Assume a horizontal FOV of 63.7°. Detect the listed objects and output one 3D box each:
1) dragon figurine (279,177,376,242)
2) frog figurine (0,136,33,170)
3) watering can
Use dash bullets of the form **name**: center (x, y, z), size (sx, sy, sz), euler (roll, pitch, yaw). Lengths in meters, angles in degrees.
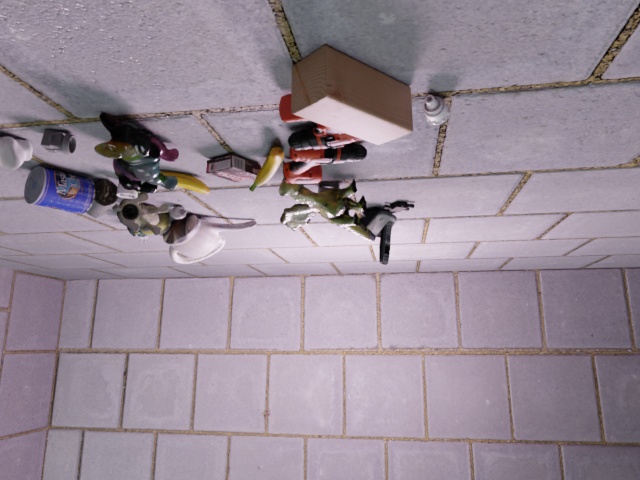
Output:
- **dragon figurine**: center (0.005, -0.075, 1.499), size (0.242, 0.125, 0.402), euler (-7, 147, 19)
- **frog figurine**: center (-0.725, -0.200, 1.127), size (0.161, 0.123, 0.135), euler (-34, 174, -28)
- **watering can**: center (-0.423, -0.023, 1.897), size (0.346, 0.106, 0.221), euler (-30, 143, 12)
